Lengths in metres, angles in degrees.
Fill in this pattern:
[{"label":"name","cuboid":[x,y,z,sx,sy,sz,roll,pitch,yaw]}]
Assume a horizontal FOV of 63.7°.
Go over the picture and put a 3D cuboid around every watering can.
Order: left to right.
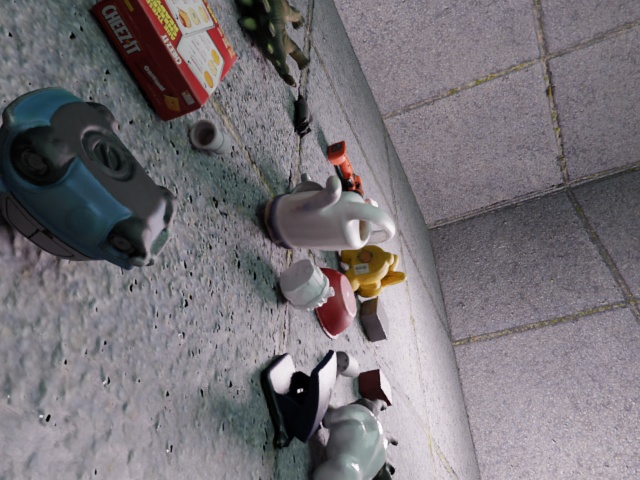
[{"label":"watering can","cuboid":[0.003,-0.045,0.893,0.344,0.224,0.105,34,59,-63]}]

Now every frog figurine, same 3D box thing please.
[{"label":"frog figurine","cuboid":[0.050,0.345,0.812,0.161,0.123,0.136,-84,173,-78]}]
